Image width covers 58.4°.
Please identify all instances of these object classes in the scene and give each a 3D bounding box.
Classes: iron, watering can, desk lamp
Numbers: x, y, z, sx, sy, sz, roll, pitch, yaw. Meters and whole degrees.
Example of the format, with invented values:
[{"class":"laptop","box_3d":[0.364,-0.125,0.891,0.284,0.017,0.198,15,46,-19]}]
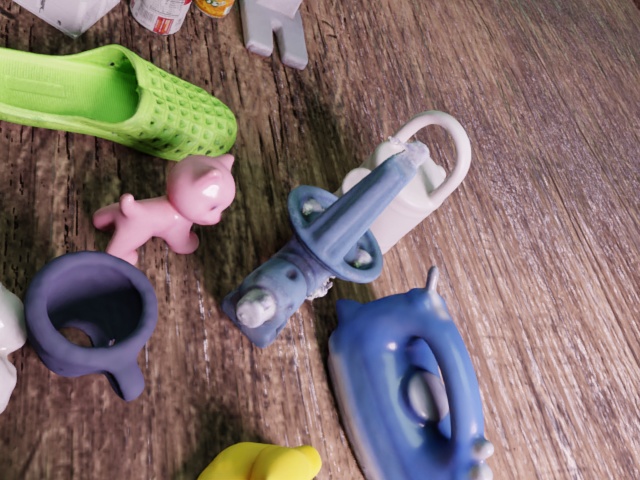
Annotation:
[{"class":"iron","box_3d":[0.105,0.158,0.549,0.119,0.141,0.258,2,59,-34]},{"class":"watering can","box_3d":[0.093,-0.065,0.661,0.101,0.193,0.173,44,45,-1]},{"class":"desk lamp","box_3d":[-0.023,-0.391,0.796,0.118,0.213,0.203,9,55,-30]}]

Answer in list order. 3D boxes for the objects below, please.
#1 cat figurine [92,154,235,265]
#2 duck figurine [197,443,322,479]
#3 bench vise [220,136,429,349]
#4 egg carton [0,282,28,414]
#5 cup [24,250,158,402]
[{"class":"cat figurine","box_3d":[-0.134,-0.038,0.535,0.128,0.117,0.067,-17,71,-42]},{"class":"duck figurine","box_3d":[-0.045,0.194,0.456,0.105,0.086,0.077,-11,67,-40]},{"class":"bench vise","box_3d":[0.015,0.008,0.536,0.122,0.219,0.207,33,46,-11]},{"class":"egg carton","box_3d":[-0.284,0.068,0.388,0.151,0.069,0.107,15,52,-26]},{"class":"cup","box_3d":[-0.175,0.079,0.439,0.092,0.094,0.117,-21,73,-42]}]
